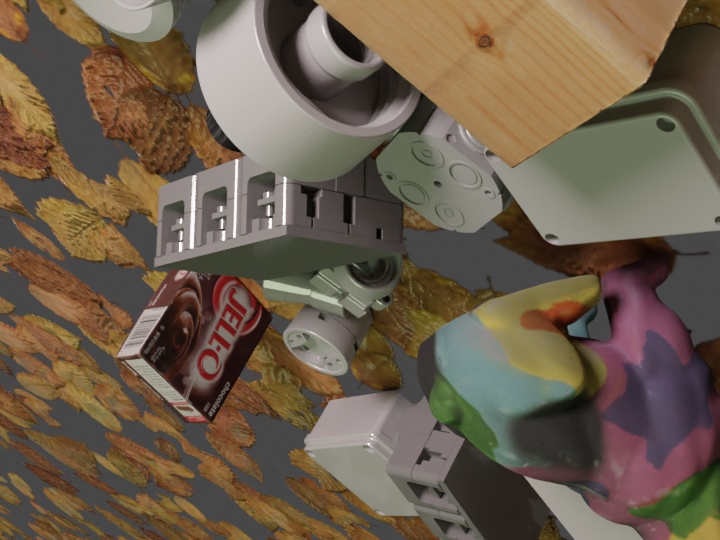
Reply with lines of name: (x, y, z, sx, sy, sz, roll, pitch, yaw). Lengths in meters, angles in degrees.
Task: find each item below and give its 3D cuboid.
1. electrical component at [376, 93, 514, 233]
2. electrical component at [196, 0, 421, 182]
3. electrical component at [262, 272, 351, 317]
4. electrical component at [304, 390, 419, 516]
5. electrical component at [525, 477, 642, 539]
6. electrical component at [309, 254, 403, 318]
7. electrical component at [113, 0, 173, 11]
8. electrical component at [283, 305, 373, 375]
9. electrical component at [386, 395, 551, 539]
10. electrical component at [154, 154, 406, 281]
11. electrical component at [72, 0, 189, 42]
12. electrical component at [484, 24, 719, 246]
electrical component: (0.052, -0.063, 0.573, 0.080, 0.051, 0.080, 24, 150, 15)
electrical component: (-0.018, -0.104, 0.527, 0.108, 0.108, 0.060, 42, 143, -17)
electrical component: (-0.032, 0.009, 0.774, 0.065, 0.044, 0.044, 17, 148, 16)
electrical component: (0.025, 0.160, 0.930, 0.109, 0.056, 0.109, 44, 149, -20)
electrical component: (0.171, 0.141, 0.701, 0.150, 0.062, 0.089, 51, 156, 18)
electrical component: (0.000, 0.000, 0.725, 0.066, 0.048, 0.055, 36, 158, -7)
electrical component: (-0.086, -0.174, 0.493, 0.099, 0.064, 0.099, 40, 140, 46)
electrical component: (-0.023, 0.044, 0.809, 0.055, 0.047, 0.055, 23, 149, 15)
electrical component: (0.088, 0.165, 0.845, 0.062, 0.089, 0.150, 4, 141, 39)
electrical component: (-0.053, -0.036, 0.676, 0.089, 0.061, 0.150, 8, 168, -39)
electrical component: (-0.124, -0.168, 0.581, 0.080, 0.051, 0.080, 23, 149, 15)
electrical component: (0.125, -0.059, 0.506, 0.113, 0.057, 0.078, -5, 134, 47)
